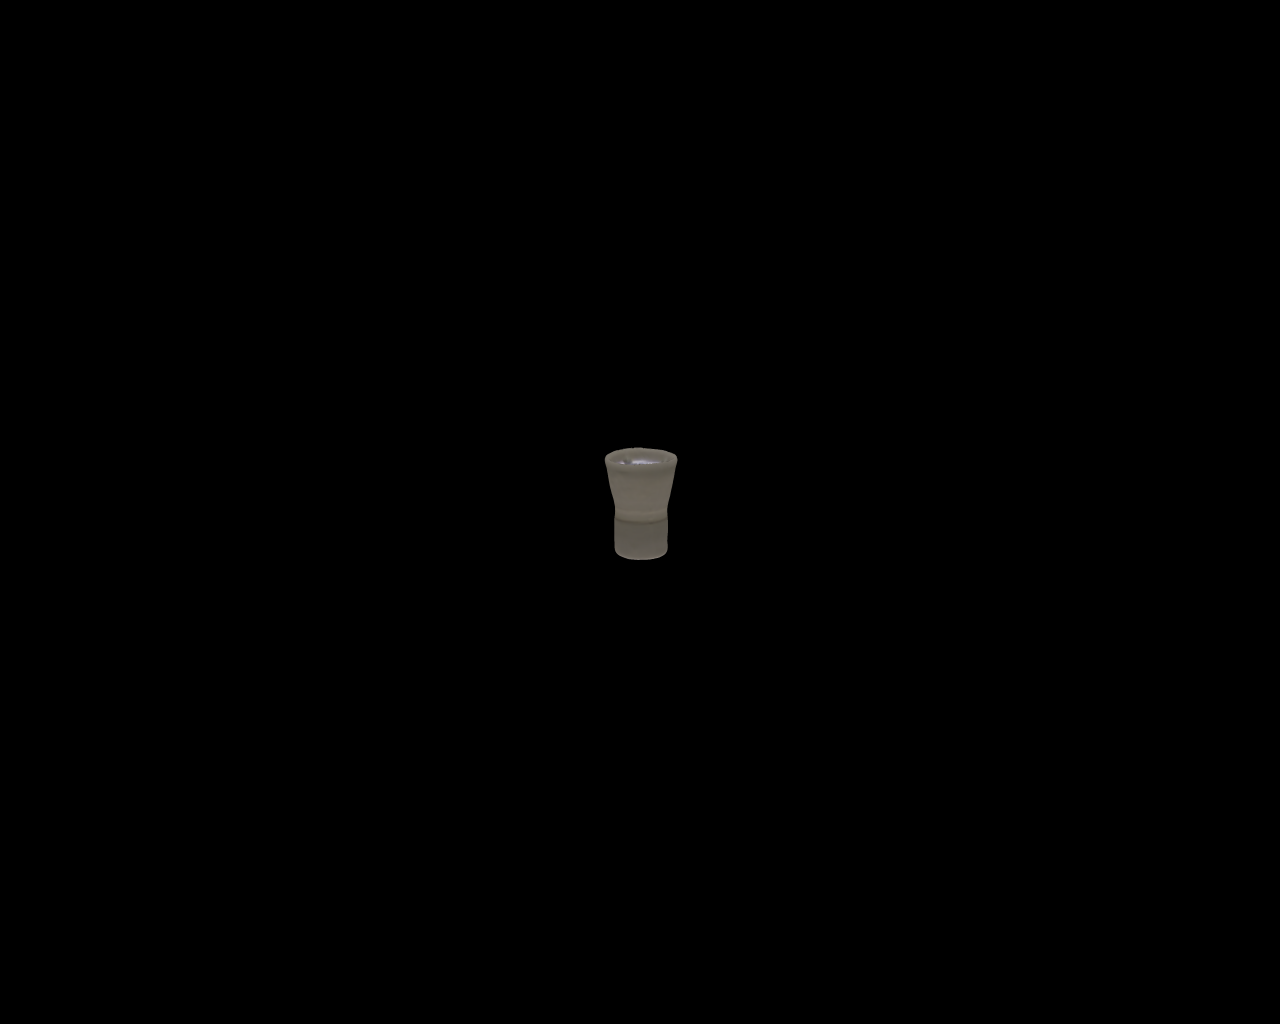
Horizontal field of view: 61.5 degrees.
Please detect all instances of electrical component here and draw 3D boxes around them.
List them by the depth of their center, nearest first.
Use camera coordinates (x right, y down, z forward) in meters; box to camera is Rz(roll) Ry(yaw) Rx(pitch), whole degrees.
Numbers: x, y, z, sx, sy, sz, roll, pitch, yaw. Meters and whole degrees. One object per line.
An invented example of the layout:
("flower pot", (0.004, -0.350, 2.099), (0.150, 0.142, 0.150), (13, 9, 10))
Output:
("electrical component", (0.001, -0.003, 0.650), (0.044, 0.065, 0.044), (0, 15, 0))
